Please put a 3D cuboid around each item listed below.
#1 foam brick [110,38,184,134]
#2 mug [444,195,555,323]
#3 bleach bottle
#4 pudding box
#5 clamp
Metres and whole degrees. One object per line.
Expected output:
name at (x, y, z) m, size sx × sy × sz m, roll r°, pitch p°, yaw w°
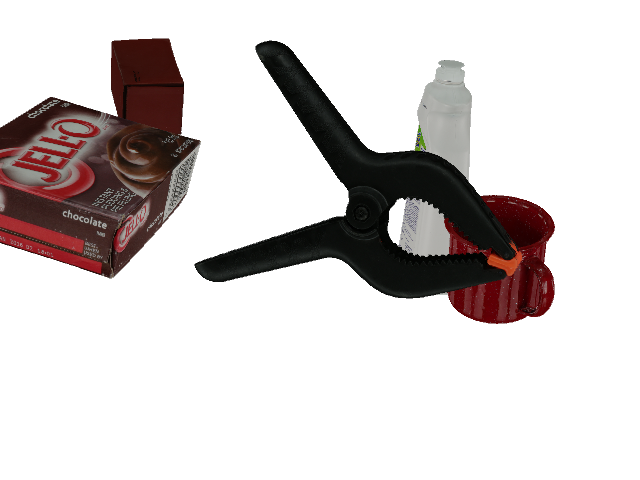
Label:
foam brick at (-0.150, -0.133, 0.921) m, size 0.053 × 0.051 × 0.078 m, roll -4°, pitch 40°, yaw -16°
mug at (0.159, 0.023, 0.919) m, size 0.093 × 0.081 × 0.117 m, roll -20°, pitch 36°, yaw -27°
bleach bottle at (0.133, -0.072, 1.186) m, size 0.068 × 0.251 × 0.102 m, roll -1°, pitch 25°, yaw -11°
pudding box at (-0.122, -0.030, 0.536) m, size 0.090 × 0.039 × 0.113 m, roll 18°, pitch 25°, yaw 6°
clamp at (0.028, -0.030, 0.678) m, size 0.210 × 0.165 × 0.036 m, roll 14°, pitch 15°, yaw 15°
